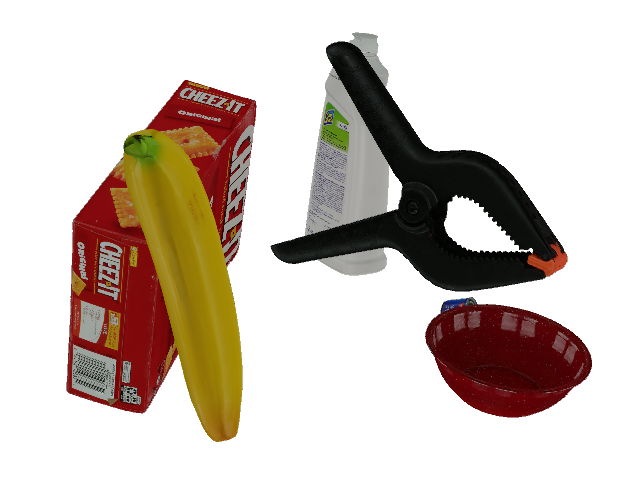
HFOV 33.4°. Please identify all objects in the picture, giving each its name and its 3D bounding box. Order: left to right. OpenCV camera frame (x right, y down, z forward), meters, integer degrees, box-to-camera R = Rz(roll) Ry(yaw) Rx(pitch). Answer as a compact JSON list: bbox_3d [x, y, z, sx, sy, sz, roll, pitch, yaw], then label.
[{"bbox_3d":[-0.117,0.000,0.815,0.072,0.164,0.213,17,37,7],"label":"cracker box"},{"bbox_3d":[-0.074,0.016,0.568,0.037,0.198,0.069,-5,34,13],"label":"banana"},{"bbox_3d":[0.038,-0.096,1.157,0.067,0.251,0.103,-8,25,-35],"label":"bleach bottle"},{"bbox_3d":[0.066,-0.035,0.712,0.210,0.165,0.036,19,21,27],"label":"clamp"},{"bbox_3d":[0.170,0.112,1.277,0.034,0.086,0.086,-7,-3,21],"label":"tuna can"},{"bbox_3d":[0.180,0.125,1.046,0.162,0.055,0.162,5,26,-2],"label":"bowl"}]
